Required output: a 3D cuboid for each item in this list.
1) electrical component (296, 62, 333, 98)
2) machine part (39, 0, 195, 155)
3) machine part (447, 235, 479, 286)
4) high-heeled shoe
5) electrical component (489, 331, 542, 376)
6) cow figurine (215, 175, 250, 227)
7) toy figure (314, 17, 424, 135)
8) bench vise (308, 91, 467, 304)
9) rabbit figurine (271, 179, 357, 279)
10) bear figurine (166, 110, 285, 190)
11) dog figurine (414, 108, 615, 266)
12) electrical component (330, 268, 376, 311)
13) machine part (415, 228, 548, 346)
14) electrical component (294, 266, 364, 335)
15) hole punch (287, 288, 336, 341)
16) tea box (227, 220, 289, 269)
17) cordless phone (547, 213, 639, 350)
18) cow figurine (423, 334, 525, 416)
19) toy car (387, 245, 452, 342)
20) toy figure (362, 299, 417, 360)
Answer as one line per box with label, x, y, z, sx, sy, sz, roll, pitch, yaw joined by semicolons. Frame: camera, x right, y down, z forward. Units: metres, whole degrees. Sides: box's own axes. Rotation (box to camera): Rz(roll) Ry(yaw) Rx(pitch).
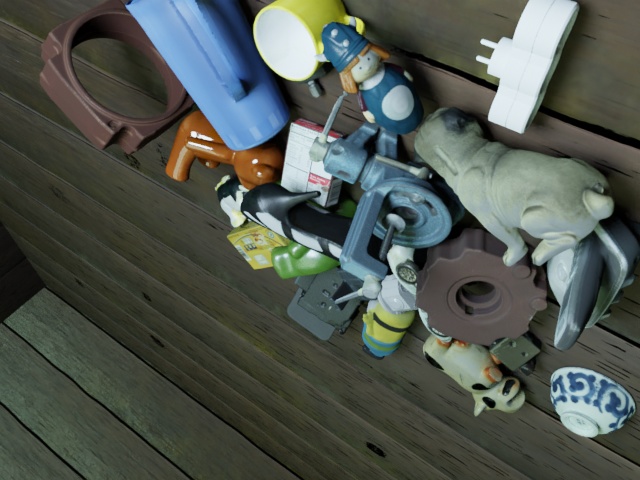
electrical component;-0.013;-0.235;0.713;0.063;0.021;0.093;1;130;47
machine part;-0.307;-0.254;0.840;0.201;0.201;0.087;50;146;-14
machine part;0.192;0.013;0.782;0.139;0.039;0.084;44;154;-7
high-heeled shoe;-0.002;-0.002;0.802;0.145;0.086;0.248;-12;138;38
electrical component;0.302;0.165;0.849;0.102;0.045;0.078;35;120;6
cow figurine;-0.132;-0.088;0.990;0.098;0.068;0.167;55;146;-11
toy figure;0.059;-0.175;0.583;0.058;0.064;0.154;10;161;46
bench vise;0.072;-0.041;0.671;0.223;0.240;0.129;30;145;-12
rabbit figurine;-0.022;-0.031;0.894;0.159;0.121;0.170;-4;112;45
bear figurine;-0.141;-0.130;0.887;0.196;0.120;0.131;33;128;12
dog figurine;0.197;-0.078;0.573;0.190;0.121;0.172;44;154;-3
electrical component;0.068;0.066;0.907;0.048;0.119;0.074;-11;119;53
machine part;0.218;0.069;0.738;0.180;0.056;0.179;8;127;11
electrical component;0.022;0.092;1.000;0.134;0.058;0.114;33;111;11
hole punch;0.012;0.121;1.089;0.142;0.092;0.115;37;118;14
tea box;-0.097;-0.004;1.051;0.170;0.068;0.098;-11;122;52
cordless phone;0.289;0.064;0.596;0.089;0.184;0.146;23;144;20
cow figurine;0.265;0.229;0.927;0.195;0.085;0.127;36;143;5
toy car;0.172;0.074;0.844;0.056;0.073;0.201;-6;125;46
toy figure;0.126;0.156;0.995;0.089;0.082;0.180;14;136;11
